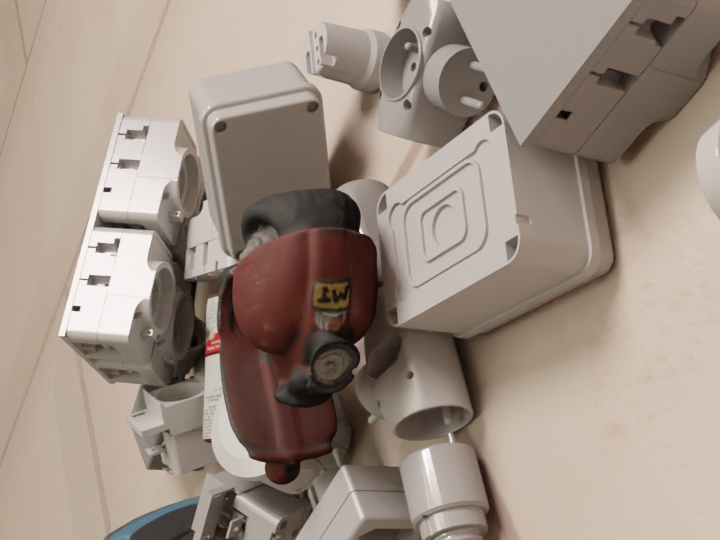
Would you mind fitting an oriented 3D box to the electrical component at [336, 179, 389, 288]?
[{"bbox_3d":[0.000,0.000,0.645,0.079,0.043,0.077,-54,40,39],"label":"electrical component"}]

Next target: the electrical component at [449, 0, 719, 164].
[{"bbox_3d":[0.096,-0.133,0.493,0.089,0.062,0.150,-55,40,38],"label":"electrical component"}]

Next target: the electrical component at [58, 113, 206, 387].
[{"bbox_3d":[-0.164,-0.014,0.839,0.105,0.060,0.186,72,-156,-64],"label":"electrical component"}]

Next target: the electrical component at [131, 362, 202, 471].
[{"bbox_3d":[-0.148,0.112,0.868,0.065,0.047,0.076,52,127,51],"label":"electrical component"}]

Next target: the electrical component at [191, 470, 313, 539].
[{"bbox_3d":[-0.066,0.158,0.693,0.064,0.081,0.042,24,108,29],"label":"electrical component"}]

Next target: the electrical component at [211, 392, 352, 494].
[{"bbox_3d":[-0.049,0.097,0.673,0.080,0.051,0.080,-20,53,28],"label":"electrical component"}]

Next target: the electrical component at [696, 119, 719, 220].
[{"bbox_3d":[0.156,-0.041,0.386,0.055,0.048,0.066,-24,63,47],"label":"electrical component"}]

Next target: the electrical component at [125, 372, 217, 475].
[{"bbox_3d":[-0.131,0.118,0.818,0.042,0.081,0.063,21,124,60],"label":"electrical component"}]

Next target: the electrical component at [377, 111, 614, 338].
[{"bbox_3d":[0.063,-0.019,0.527,0.113,0.057,0.078,-34,55,52],"label":"electrical component"}]

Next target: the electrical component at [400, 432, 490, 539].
[{"bbox_3d":[0.046,0.123,0.540,0.040,0.040,0.078,-49,43,44],"label":"electrical component"}]

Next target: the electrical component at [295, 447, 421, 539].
[{"bbox_3d":[-0.007,0.138,0.620,0.083,0.047,0.075,-61,36,32],"label":"electrical component"}]

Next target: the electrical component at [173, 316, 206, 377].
[{"bbox_3d":[-0.151,0.064,0.894,0.046,0.040,0.040,-60,36,41],"label":"electrical component"}]

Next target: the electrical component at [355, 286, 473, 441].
[{"bbox_3d":[0.023,0.058,0.592,0.079,0.043,0.077,-49,43,44],"label":"electrical component"}]

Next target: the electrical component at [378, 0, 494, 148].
[{"bbox_3d":[0.048,-0.105,0.586,0.079,0.044,0.077,34,112,58],"label":"electrical component"}]

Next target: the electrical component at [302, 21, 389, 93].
[{"bbox_3d":[-0.009,-0.138,0.690,0.040,0.046,0.040,-21,65,57],"label":"electrical component"}]

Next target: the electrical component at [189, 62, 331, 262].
[{"bbox_3d":[-0.062,-0.069,0.701,0.057,0.078,0.113,-122,22,-52],"label":"electrical component"}]

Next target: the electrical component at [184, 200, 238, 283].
[{"bbox_3d":[-0.091,-0.022,0.799,0.089,0.050,0.055,-13,72,59],"label":"electrical component"}]
